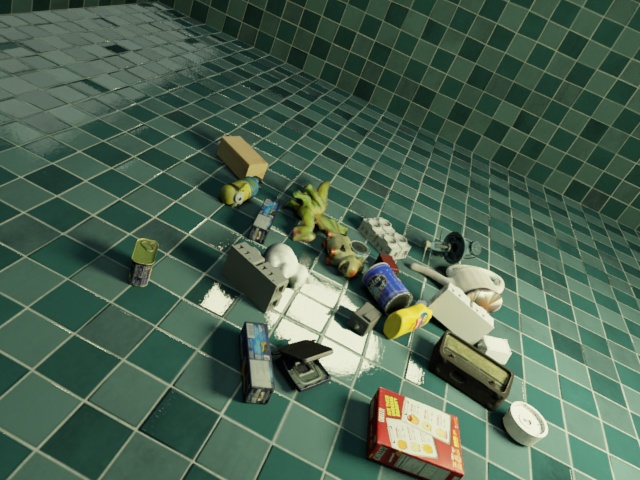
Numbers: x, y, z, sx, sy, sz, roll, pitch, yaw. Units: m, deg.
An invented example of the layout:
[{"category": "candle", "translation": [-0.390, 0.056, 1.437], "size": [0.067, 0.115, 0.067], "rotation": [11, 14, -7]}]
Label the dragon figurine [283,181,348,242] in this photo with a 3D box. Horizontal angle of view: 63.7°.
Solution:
[{"category": "dragon figurine", "translation": [0.006, -0.097, 1.920], "size": [0.244, 0.120, 0.416], "rotation": [49, 38, 7]}]

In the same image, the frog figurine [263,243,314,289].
[{"category": "frog figurine", "translation": [-0.094, 0.081, 1.540], "size": [0.160, 0.122, 0.138], "rotation": [17, 10, 10]}]

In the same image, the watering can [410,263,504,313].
[{"category": "watering can", "translation": [0.506, 0.160, 1.844], "size": [0.347, 0.102, 0.229], "rotation": [5, 31, -9]}]
